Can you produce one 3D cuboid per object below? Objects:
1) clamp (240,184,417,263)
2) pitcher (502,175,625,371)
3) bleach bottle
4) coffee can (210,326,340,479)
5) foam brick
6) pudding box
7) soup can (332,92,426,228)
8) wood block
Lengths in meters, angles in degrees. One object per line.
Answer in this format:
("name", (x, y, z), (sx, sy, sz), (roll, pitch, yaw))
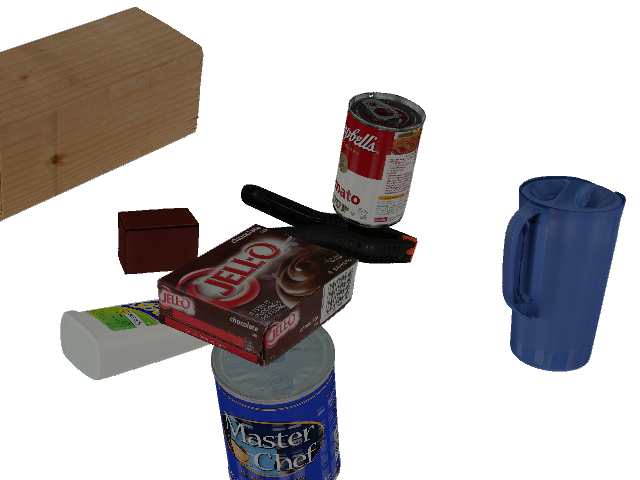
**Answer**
("clamp", (0.009, -0.006, 1.207), (0.210, 0.036, 0.164), (14, 20, -7))
("pitcher", (0.306, 0.047, 1.394), (0.149, 0.243, 0.145), (5, 23, 6))
("bleach bottle", (-0.195, 0.107, 1.358), (0.250, 0.068, 0.103), (-13, 28, -38))
("coffee can", (-0.036, 0.147, 0.919), (0.103, 0.140, 0.103), (-2, 39, 2))
("foam brick", (-0.171, 0.000, 1.121), (0.078, 0.051, 0.053), (-4, 23, -18))
("pudding box", (-0.041, 0.034, 0.724), (0.090, 0.039, 0.113), (20, 29, 27))
("soup can", (0.050, -0.071, 0.945), (0.068, 0.102, 0.068), (7, 33, -5))
("wood block", (-0.203, -0.109, 0.876), (0.090, 0.091, 0.205), (34, 44, 26))
